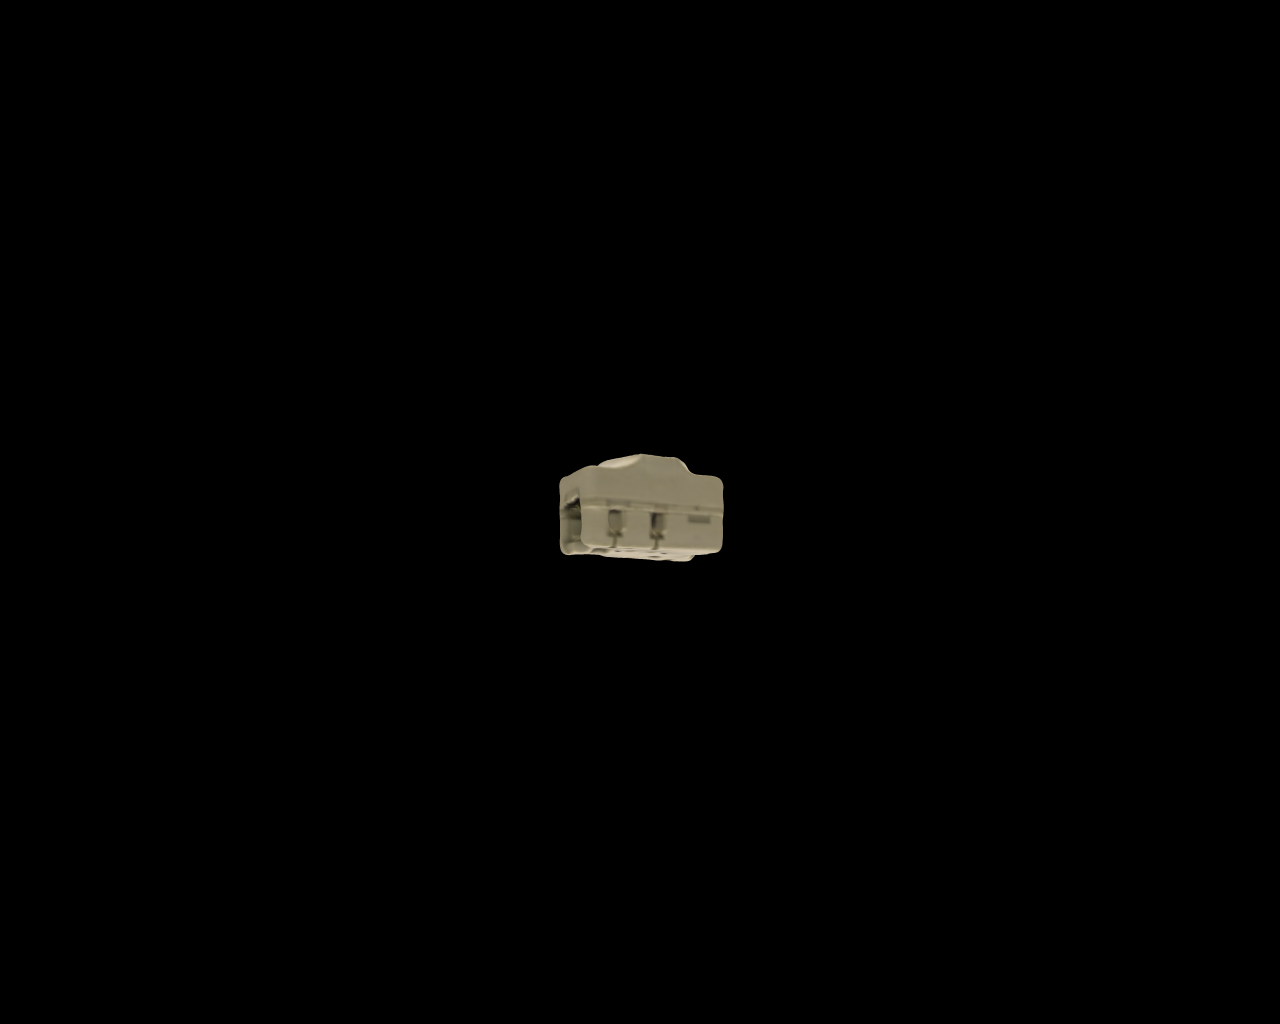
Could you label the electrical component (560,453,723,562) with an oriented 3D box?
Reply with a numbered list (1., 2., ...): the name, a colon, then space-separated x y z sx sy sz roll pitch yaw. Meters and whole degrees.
1. electrical component: 0.001 -0.003 0.650 0.089 0.055 0.050 5 -11 -24
